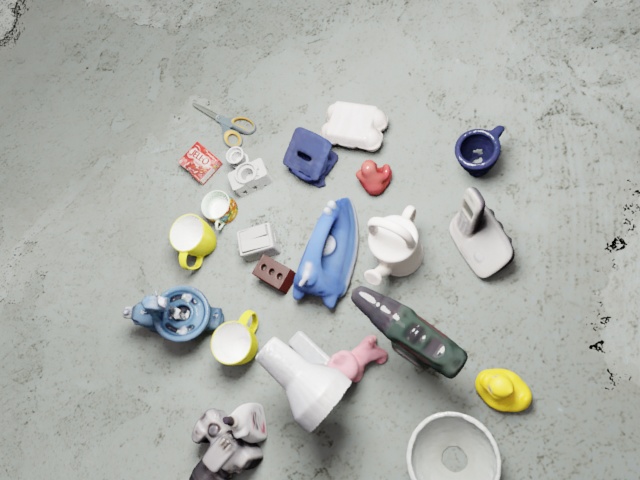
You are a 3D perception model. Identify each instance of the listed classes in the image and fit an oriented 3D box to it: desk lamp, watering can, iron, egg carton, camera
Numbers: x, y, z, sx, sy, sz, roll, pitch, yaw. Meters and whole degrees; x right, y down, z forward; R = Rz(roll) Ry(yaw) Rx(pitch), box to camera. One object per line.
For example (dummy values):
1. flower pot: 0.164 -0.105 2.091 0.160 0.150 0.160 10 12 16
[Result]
1. desk lamp: -0.031 0.262 1.094 0.202 0.214 0.118 39 86 23
2. watering can: 0.146 0.009 1.139 0.100 0.194 0.173 2 73 16
3. iron: 0.011 0.004 1.206 0.118 0.142 0.258 11 76 19
4. egg carton: 0.078 -0.260 1.313 0.150 0.069 0.107 12 76 19
5. camera: -0.212 0.434 1.149 0.143 0.101 0.137 38 86 23

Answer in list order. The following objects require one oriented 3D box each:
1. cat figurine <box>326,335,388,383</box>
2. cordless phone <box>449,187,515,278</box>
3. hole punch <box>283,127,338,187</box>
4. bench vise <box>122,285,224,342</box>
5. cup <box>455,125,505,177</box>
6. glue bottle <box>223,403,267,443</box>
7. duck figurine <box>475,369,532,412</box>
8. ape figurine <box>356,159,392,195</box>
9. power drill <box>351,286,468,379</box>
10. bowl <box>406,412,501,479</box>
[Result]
1. cat figurine: 0.064 0.237 1.128 0.128 0.118 0.067 -40 67 0
2. cordless phone: 0.313 -0.017 1.106 0.094 0.185 0.147 -32 67 4
3. hole punch: -0.025 -0.189 1.307 0.108 0.091 0.101 29 82 22
4. bench vise: -0.333 0.162 1.207 0.207 0.220 0.121 -18 68 9
5. cup: 0.340 -0.183 1.203 0.118 0.095 0.091 -43 67 -1
6. glue bottle: -0.150 0.356 1.118 0.037 0.173 0.078 -19 68 9
7. duck figurine: 0.339 0.276 1.057 0.104 0.086 0.077 23 80 21
8. ape figurine: 0.114 -0.145 1.254 0.077 0.092 0.076 8 75 18
9. power drill: 0.168 0.177 1.070 0.229 0.209 0.076 33 83 22
10. bowl: 0.244 0.402 1.048 0.167 0.075 0.167 -5 71 14
